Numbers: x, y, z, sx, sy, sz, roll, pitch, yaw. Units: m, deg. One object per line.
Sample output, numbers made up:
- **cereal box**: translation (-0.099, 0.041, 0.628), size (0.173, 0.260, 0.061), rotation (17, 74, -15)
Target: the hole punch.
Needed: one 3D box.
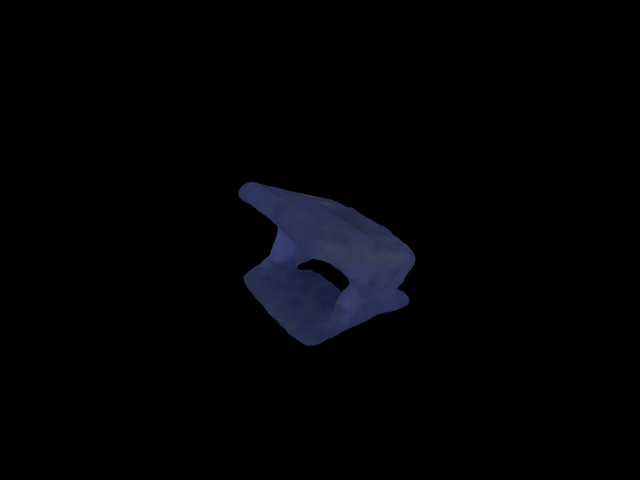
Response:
- **hole punch**: translation (0.004, 0.001, 0.400), size (0.101, 0.091, 0.108), rotation (-19, 36, -29)
